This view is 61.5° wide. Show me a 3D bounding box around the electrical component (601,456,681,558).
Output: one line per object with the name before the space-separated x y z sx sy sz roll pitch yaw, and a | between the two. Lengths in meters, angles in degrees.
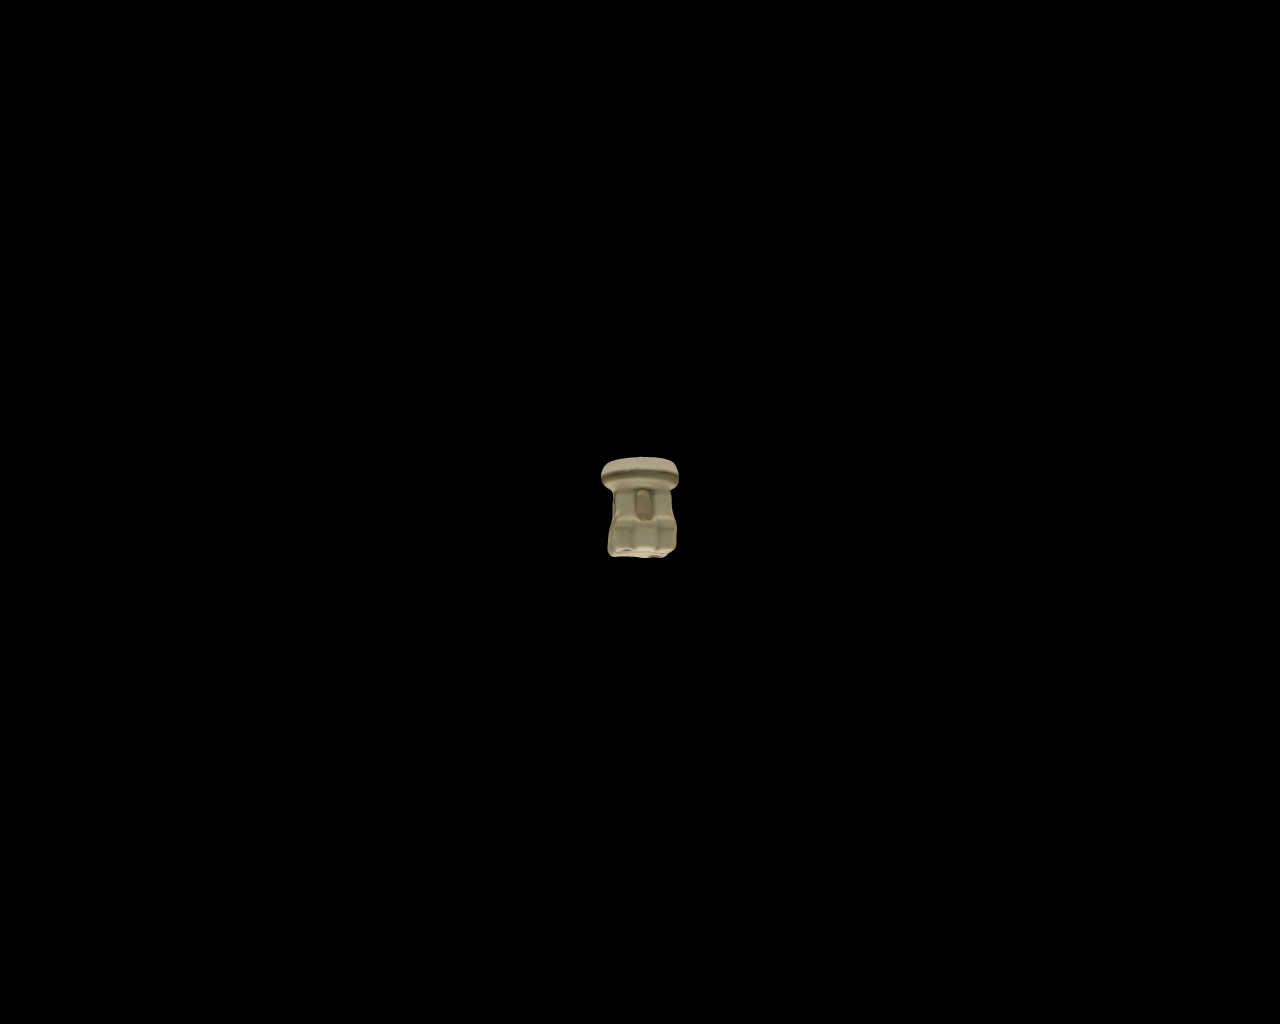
electrical component | 0.001 -0.003 0.650 0.048 0.055 0.066 1 -9 -7
